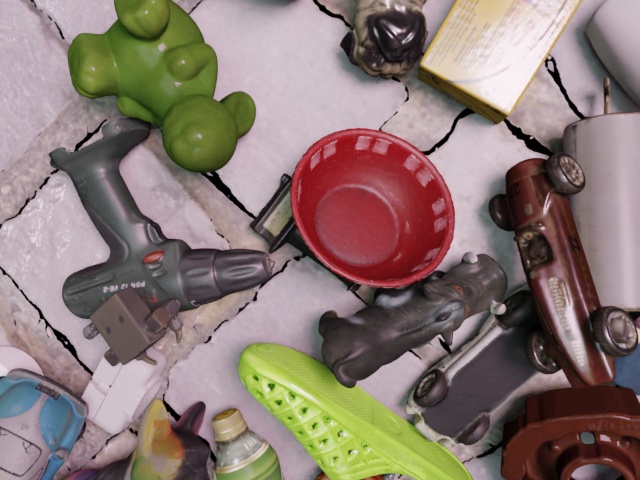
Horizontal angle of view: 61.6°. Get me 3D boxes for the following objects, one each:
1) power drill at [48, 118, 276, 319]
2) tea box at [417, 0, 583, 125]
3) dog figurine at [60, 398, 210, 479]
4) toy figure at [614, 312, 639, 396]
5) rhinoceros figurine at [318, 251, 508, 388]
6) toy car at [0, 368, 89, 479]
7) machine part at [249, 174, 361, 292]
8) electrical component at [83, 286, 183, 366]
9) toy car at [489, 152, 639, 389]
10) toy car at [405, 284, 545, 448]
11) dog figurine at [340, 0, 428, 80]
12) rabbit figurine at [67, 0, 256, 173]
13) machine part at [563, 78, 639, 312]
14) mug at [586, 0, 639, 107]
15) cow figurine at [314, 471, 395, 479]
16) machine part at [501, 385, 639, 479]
[{"bbox_3d":[-0.181,-0.020,0.571,0.232,0.086,0.207,-19,100,13],"label":"power drill"},{"bbox_3d":[0.174,-0.205,0.495,0.098,0.068,0.169,33,101,5],"label":"tea box"},{"bbox_3d":[-0.213,0.263,0.581,0.192,0.108,0.219,22,83,35],"label":"dog figurine"},{"bbox_3d":[0.324,0.071,0.503,0.058,0.064,0.154,33,104,31],"label":"toy figure"},{"bbox_3d":[0.086,0.070,0.511,0.190,0.112,0.073,-25,86,-9],"label":"rhinoceros figurine"},{"bbox_3d":[-0.320,0.219,0.539,0.109,0.103,0.161,35,98,-9],"label":"toy car"},{"bbox_3d":[-0.001,-0.002,0.559,0.139,0.039,0.084,35,91,6],"label":"machine part"},{"bbox_3d":[-0.186,0.089,0.542,0.078,0.045,0.102,49,118,6],"label":"electrical component"},{"bbox_3d":[0.198,0.022,0.459,0.053,0.089,0.202,6,66,-26],"label":"toy car"},{"bbox_3d":[0.171,0.125,0.534,0.073,0.056,0.201,42,101,-4],"label":"toy car"},{"bbox_3d":[0.098,-0.262,0.504,0.172,0.121,0.190,-20,131,-21],"label":"dog figurine"},{"bbox_3d":[-0.134,-0.125,0.509,0.121,0.159,0.170,-35,71,12],"label":"rabbit figurine"},{"bbox_3d":[0.261,-0.022,0.480,0.079,0.079,0.243,-1,84,9],"label":"machine part"},{"bbox_3d":[0.301,-0.182,0.472,0.109,0.081,0.107,-45,78,14],"label":"mug"},{"bbox_3d":[0.053,0.322,0.539,0.127,0.085,0.195,-40,69,10],"label":"cow figurine"},{"bbox_3d":[0.260,0.219,0.509,0.180,0.056,0.179,6,112,15],"label":"machine part"}]
